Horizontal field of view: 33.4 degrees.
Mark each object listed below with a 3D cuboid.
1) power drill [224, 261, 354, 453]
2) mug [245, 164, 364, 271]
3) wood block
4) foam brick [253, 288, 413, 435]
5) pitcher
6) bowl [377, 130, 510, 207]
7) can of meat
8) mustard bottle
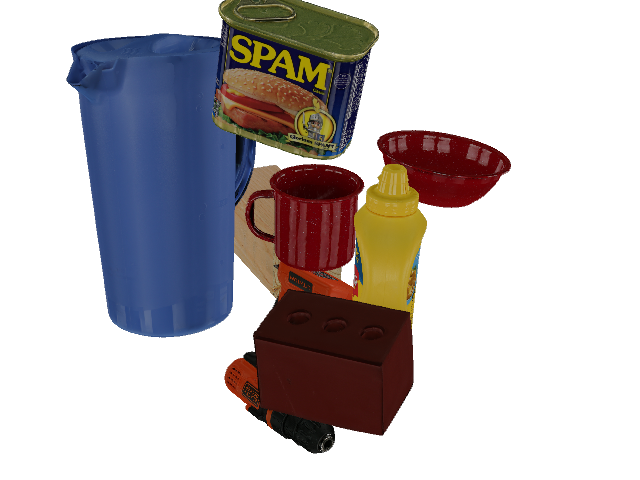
[{"bbox_3d":[-0.024,0.128,1.220,0.057,0.188,0.185,15,10,-45],"label":"power drill"},{"bbox_3d":[-0.017,-0.022,1.064,0.117,0.081,0.093,2,26,0],"label":"mug"},{"bbox_3d":[-0.056,-0.016,1.342,0.090,0.090,0.206,-10,26,-23],"label":"wood block"},{"bbox_3d":[0.008,0.068,0.602,0.078,0.051,0.053,10,31,20],"label":"foam brick"},{"bbox_3d":[-0.124,-0.051,0.898,0.149,0.243,0.145,-2,18,-5],"label":"pitcher"},{"bbox_3d":[0.143,-0.082,1.281,0.162,0.055,0.162,7,23,-3],"label":"bowl"},{"bbox_3d":[-0.020,-0.109,0.708,0.102,0.084,0.057,20,38,11],"label":"can of meat"},{"bbox_3d":[0.052,0.030,0.858,0.058,0.192,0.096,6,26,5],"label":"mustard bottle"}]
